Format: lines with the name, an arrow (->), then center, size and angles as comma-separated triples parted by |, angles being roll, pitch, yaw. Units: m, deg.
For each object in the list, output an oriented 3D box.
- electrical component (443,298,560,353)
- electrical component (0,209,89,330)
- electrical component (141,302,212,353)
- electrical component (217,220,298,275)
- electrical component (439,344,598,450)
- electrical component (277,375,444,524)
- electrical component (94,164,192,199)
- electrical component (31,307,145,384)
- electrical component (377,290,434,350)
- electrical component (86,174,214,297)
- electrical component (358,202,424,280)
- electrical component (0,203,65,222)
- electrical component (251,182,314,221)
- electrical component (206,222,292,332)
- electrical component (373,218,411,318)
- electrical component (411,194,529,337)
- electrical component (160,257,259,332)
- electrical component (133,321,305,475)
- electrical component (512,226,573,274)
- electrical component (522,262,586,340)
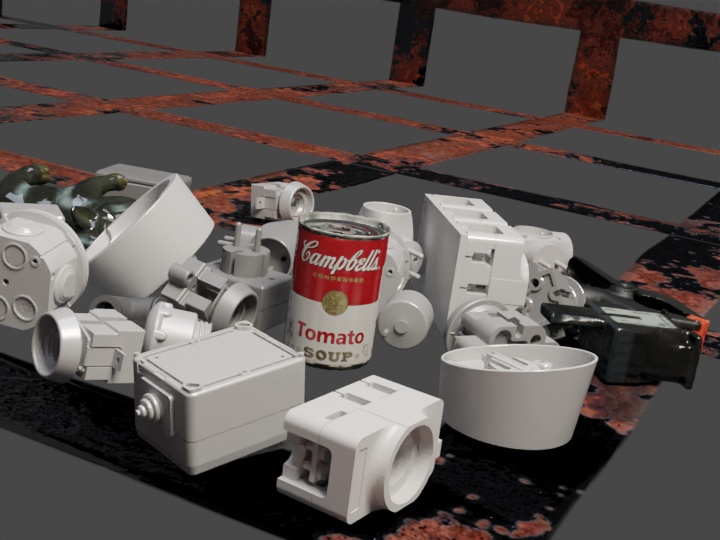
electrical component -> 0.097, 0.054, 0.788 | 0.078, 0.058, 0.057 | 0, 21, -27
electrical component -> -0.241, 0.000, 0.770 | 0.080, 0.080, 0.051 | 11, 21, 10
electrical component -> -0.115, 0.050, 0.724 | 0.062, 0.048, 0.048 | 13, 15, -10
electrical component -> -0.090, -0.021, 0.986 | 0.079, 0.043, 0.077 | 10, 16, 9
electrical component -> 0.100, 0.075, 0.703 | 0.099, 0.064, 0.099 | 8, 16, -2
electrical component -> 0.005, 0.098, 0.596 | 0.056, 0.050, 0.089 | 17, 18, 31
electrical component -> -0.207, -0.062, 1.039 | 0.096, 0.061, 0.061 | 11, 16, 10
electrical component -> -0.177, 0.049, 0.693 | 0.055, 0.048, 0.066 | 4, 14, -42
electrical component -> 0.039, 0.035, 0.857 | 0.040, 0.040, 0.078 | 11, 16, 9
electrical component -> -0.162, -0.016, 0.835 | 0.060, 0.108, 0.108 | 48, 6, -17
electrical component -> 0.029, -0.014, 0.959 | 0.044, 0.077, 0.079 | -3, 19, -37
electrical component -> -0.267, -0.022, 0.857 | 0.047, 0.065, 0.077 | 1, 17, -24
electrical component -> -0.084, -0.074, 1.180 | 0.055, 0.048, 0.066 | 11, 14, 37
electrical component -> -0.091, 0.002, 0.843 | 0.066, 0.076, 0.047 | 15, 17, 24
electrical component -> 0.000, 0.000, 0.894 | 0.080, 0.080, 0.051 | 10, 21, 6
electrical component -> 0.094, -0.005, 0.935 | 0.062, 0.089, 0.150 | 5, 16, -10
electrical component -> -0.108, 0.026, 0.789 | 0.055, 0.066, 0.048 | 23, 61, 21
electrical component -> -0.086, 0.077, 0.619 | 0.096, 0.061, 0.062 | -15, 27, -39
electrical component -> 0.183, -0.014, 1.099 | 0.077, 0.044, 0.079 | 2, 16, -22
electrical component -> 0.165, 0.027, 0.922 | 0.048, 0.066, 0.055 | -22, -16, 28
